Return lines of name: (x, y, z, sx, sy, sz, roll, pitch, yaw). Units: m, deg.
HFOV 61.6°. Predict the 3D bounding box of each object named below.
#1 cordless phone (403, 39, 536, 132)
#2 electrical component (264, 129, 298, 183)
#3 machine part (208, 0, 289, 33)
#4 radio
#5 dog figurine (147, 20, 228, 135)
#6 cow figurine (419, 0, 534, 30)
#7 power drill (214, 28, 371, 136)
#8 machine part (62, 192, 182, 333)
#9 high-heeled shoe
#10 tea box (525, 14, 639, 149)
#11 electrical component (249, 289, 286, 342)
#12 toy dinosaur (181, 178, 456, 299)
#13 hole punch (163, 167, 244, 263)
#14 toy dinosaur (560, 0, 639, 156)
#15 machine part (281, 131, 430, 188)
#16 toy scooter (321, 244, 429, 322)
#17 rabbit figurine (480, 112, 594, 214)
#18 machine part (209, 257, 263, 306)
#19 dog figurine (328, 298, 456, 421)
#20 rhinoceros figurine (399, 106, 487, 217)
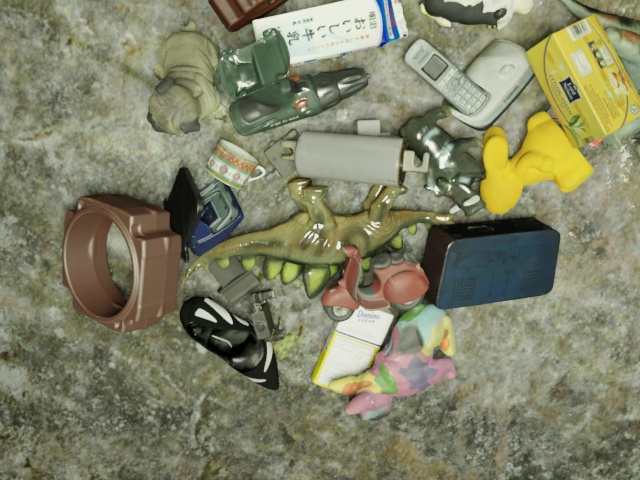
cordless phone: (0.239, -0.281, 0.868, 0.184, 0.089, 0.146, 39, 100, -7)
electrical component: (-0.065, -0.141, 0.918, 0.094, 0.021, 0.063, -38, 103, 8)
machine part: (-0.080, -0.369, 0.787, 0.179, 0.179, 0.056, -31, 107, 5)
radio: (0.292, 0.037, 0.922, 0.230, 0.073, 0.131, -6, 113, -16)
dog figurine: (-0.204, -0.245, 0.800, 0.121, 0.191, 0.172, -14, 103, 1)
cow figurine: (0.248, -0.373, 0.850, 0.167, 0.068, 0.098, 22, 108, -4)
power drill: (-0.049, -0.236, 0.807, 0.232, 0.207, 0.086, -19, 87, 14)
machine part: (-0.327, 0.034, 0.870, 0.202, 0.087, 0.200, 17, 105, 28)
high-heeled shoe: (-0.148, 0.192, 0.936, 0.086, 0.145, 0.248, -37, 101, 7)
tea box: (0.398, -0.237, 0.808, 0.098, 0.068, 0.169, -28, 92, -19)
electrical component: (-0.094, 0.134, 0.954, 0.045, 0.078, 0.102, -14, 95, 1)
toy dinosaur: (-0.002, -0.003, 0.913, 0.472, 0.105, 0.198, -3, 105, -3)
hole punch: (-0.196, -0.044, 0.889, 0.092, 0.142, 0.115, 3, 134, -42)
toy dinosaur: (0.542, -0.259, 0.874, 0.192, 0.131, 0.404, -28, 100, -8)
machine part: (0.050, -0.129, 0.852, 0.243, 0.079, 0.079, 9, 105, 17)
toy scooter: (0.088, 0.057, 0.863, 0.184, 0.075, 0.135, -12, 122, -8)
rabbit figurine: (0.338, -0.118, 0.900, 0.162, 0.122, 0.173, 43, 117, -9)
machine part: (-0.170, 0.049, 0.954, 0.084, 0.039, 0.138, -32, 105, 10)
dog figurine: (0.122, 0.216, 0.932, 0.219, 0.109, 0.191, -21, 120, -18)
rhinoceros figurine: (0.209, -0.127, 0.884, 0.112, 0.073, 0.190, -40, 94, -19)
